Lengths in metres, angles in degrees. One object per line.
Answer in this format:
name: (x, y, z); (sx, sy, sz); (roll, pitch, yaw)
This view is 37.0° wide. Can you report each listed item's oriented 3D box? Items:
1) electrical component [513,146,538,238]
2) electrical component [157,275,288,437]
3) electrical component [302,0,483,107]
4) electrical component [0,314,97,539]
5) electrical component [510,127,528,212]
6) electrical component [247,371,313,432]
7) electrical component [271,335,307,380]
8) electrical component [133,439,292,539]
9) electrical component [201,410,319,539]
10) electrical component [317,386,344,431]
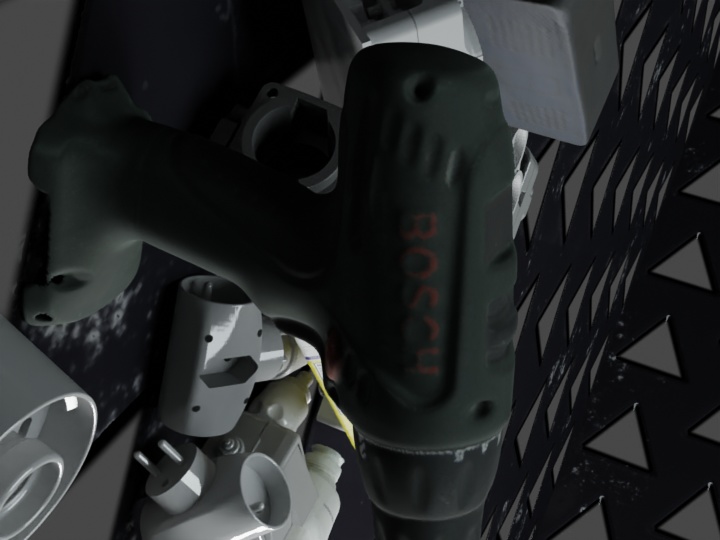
electrical component: (0.133, -0.074, 1.039); (0.095, 0.054, 0.059); (-70, 161, -2)
electrical component: (-0.069, 0.045, 0.592); (0.079, 0.043, 0.077); (-4, 114, -43)
electrical component: (0.021, -0.095, 0.602); (0.060, 0.105, 0.186); (-22, 142, -8)
electrical component: (-0.152, 0.070, 0.419); (0.099, 0.064, 0.099); (-52, 165, -21)
electrical component: (0.085, -0.060, 0.912); (0.186, 0.060, 0.105); (-55, 155, -39)
electrical component: (-0.050, 0.089, 0.723); (0.061, 0.035, 0.035); (-49, 151, -52)
electrical component: (-0.056, 0.048, 0.658); (0.078, 0.040, 0.040); (-23, 129, -65)
electrical component: (-0.092, 0.123, 0.596); (0.079, 0.077, 0.043); (50, 30, -24)
electrical component: (-0.068, 0.135, 0.677); (0.061, 0.061, 0.096); (-59, 157, -32)
electrical component: (0.022, 0.091, 0.879); (0.089, 0.062, 0.150); (-70, 161, -3)
